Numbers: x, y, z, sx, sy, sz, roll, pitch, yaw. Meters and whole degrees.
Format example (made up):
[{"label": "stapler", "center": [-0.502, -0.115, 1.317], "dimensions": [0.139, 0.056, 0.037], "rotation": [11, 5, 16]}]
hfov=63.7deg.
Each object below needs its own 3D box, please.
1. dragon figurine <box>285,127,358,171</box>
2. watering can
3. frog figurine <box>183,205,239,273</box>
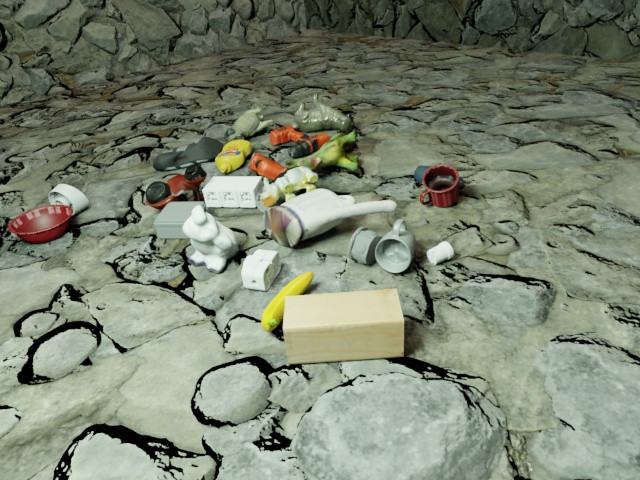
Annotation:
[{"label": "dragon figurine", "center": [0.006, -0.276, 1.644], "dimensions": [0.242, 0.121, 0.415], "rotation": [-9, 15, 5]}, {"label": "watering can", "center": [0.004, -0.063, 1.249], "dimensions": [0.227, 0.103, 0.348], "rotation": [-26, 18, -31]}, {"label": "frog figurine", "center": [-0.257, -0.018, 1.194], "dimensions": [0.124, 0.156, 0.139], "rotation": [-21, 34, -28]}]
